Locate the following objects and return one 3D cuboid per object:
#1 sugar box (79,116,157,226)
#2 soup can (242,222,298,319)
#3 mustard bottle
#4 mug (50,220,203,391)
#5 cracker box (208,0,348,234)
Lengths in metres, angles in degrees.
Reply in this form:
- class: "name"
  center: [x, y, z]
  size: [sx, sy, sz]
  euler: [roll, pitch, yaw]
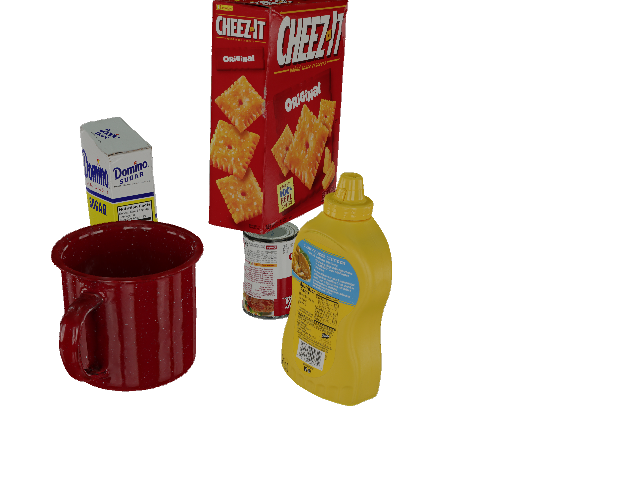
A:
- class: "sugar box"
  center: [-0.176, -0.012, 0.949]
  size: [0.048, 0.176, 0.093]
  euler: [-15, 28, -23]
- class: "soup can"
  center: [-0.059, 0.033, 1.266]
  size: [0.068, 0.102, 0.068]
  euler: [1, 22, -1]
- class: "mustard bottle"
  center: [0.016, 0.036, 0.901]
  size: [0.058, 0.192, 0.096]
  euler: [-13, 27, -41]
- class: "mug"
  center: [-0.124, 0.046, 0.664]
  size: [0.093, 0.081, 0.117]
  euler: [9, 24, 17]
- class: "cracker box"
  center: [-0.039, -0.129, 1.050]
  size: [0.072, 0.214, 0.164]
  euler: [12, 19, 24]
